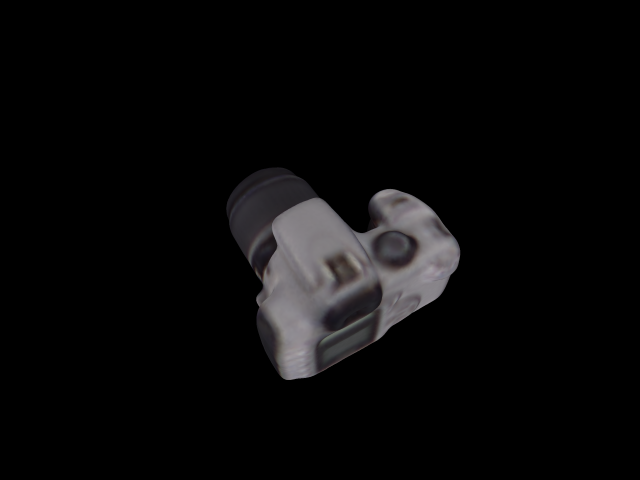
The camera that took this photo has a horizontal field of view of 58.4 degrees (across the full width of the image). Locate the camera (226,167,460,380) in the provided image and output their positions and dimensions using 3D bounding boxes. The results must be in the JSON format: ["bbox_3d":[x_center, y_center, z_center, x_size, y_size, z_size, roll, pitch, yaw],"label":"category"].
[{"bbox_3d":[0.004,0.001,0.400,0.143,0.101,0.136,-28,62,-16],"label":"camera"}]
